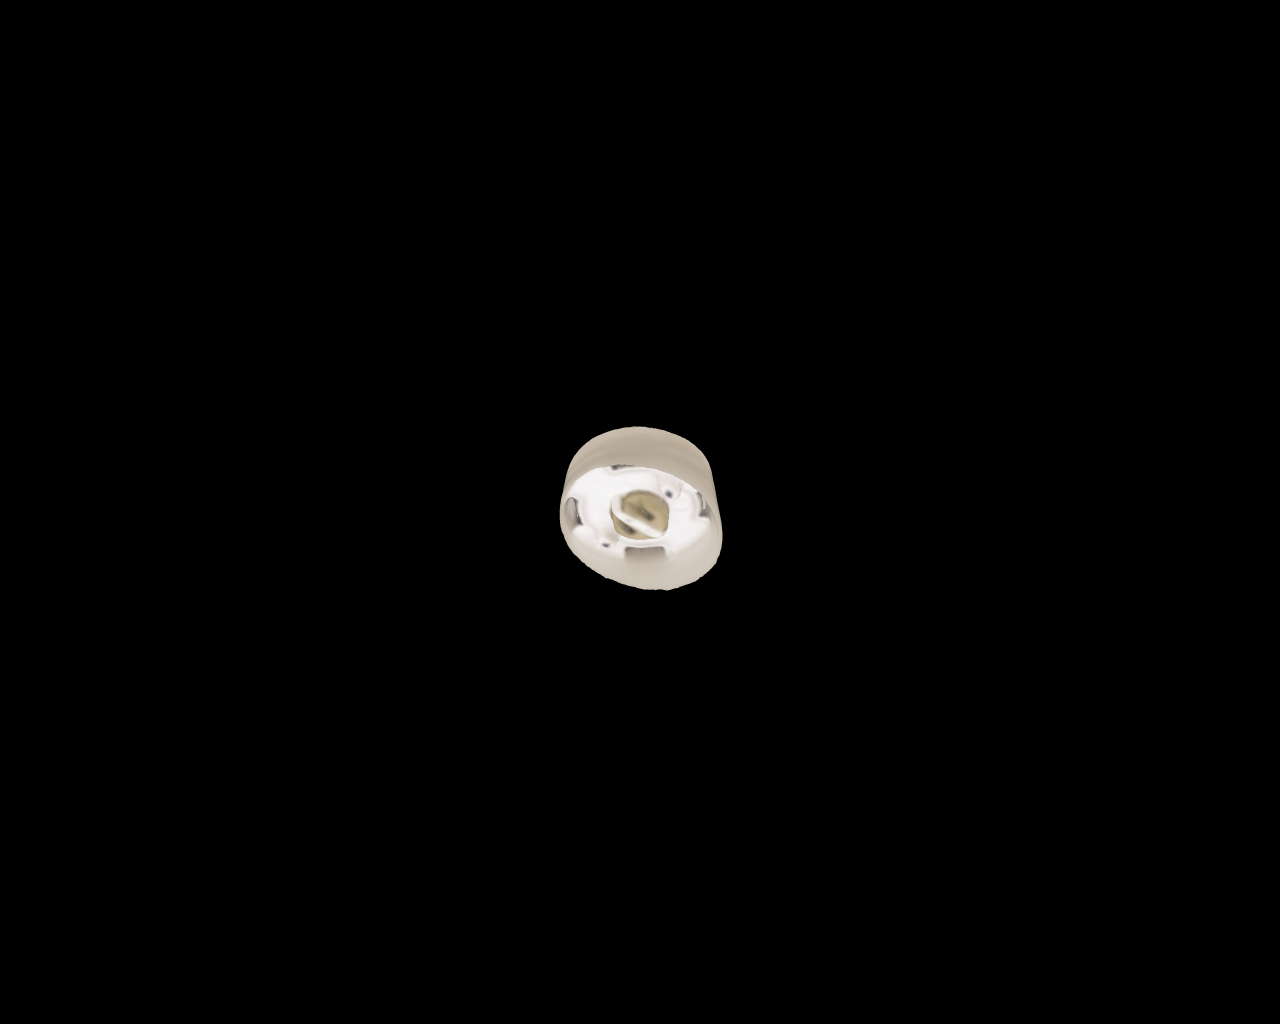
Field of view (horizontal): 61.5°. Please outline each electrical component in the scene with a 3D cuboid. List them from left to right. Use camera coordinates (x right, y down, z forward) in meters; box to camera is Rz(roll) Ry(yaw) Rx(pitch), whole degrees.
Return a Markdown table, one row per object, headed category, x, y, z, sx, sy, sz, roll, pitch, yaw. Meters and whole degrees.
| category | x | y | z | sx | sy | sz | roll | pitch | yaw |
| --- | --- | --- | --- | --- | --- | --- | --- | --- | --- |
| electrical component | 0.001 | -0.003 | 0.650 | 0.099 | 0.064 | 0.099 | 0 | -42 | 0 |
